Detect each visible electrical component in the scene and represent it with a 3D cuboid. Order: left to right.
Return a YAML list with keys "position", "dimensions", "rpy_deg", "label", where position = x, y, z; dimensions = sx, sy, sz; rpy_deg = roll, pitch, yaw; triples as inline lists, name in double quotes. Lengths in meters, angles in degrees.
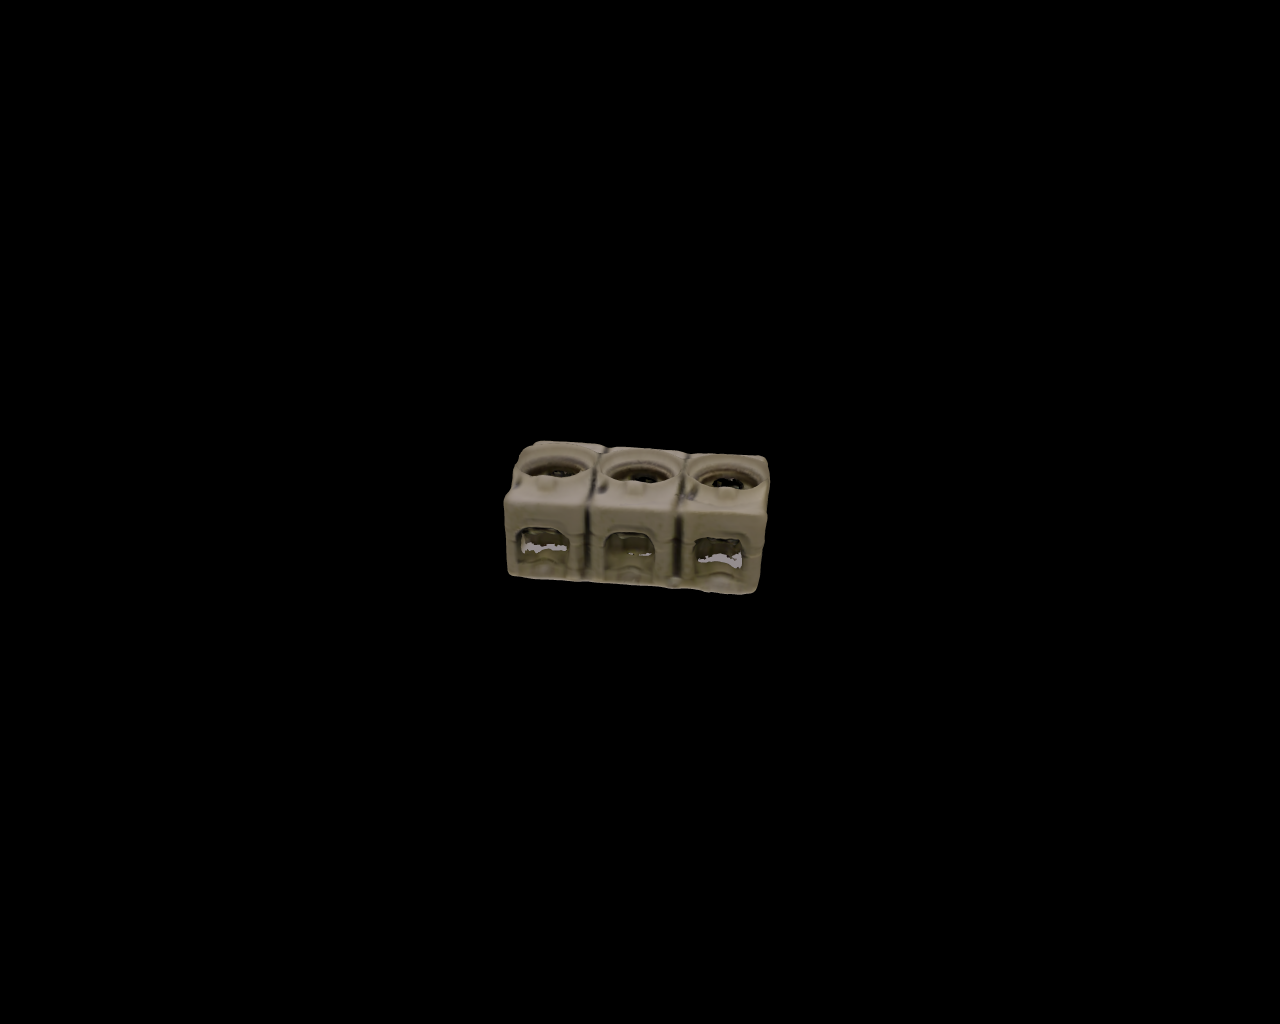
- position: [0.001, -0.003, 0.650]
  dimensions: [0.150, 0.061, 0.090]
  rpy_deg: [4, 28, 7]
  label: "electrical component"
